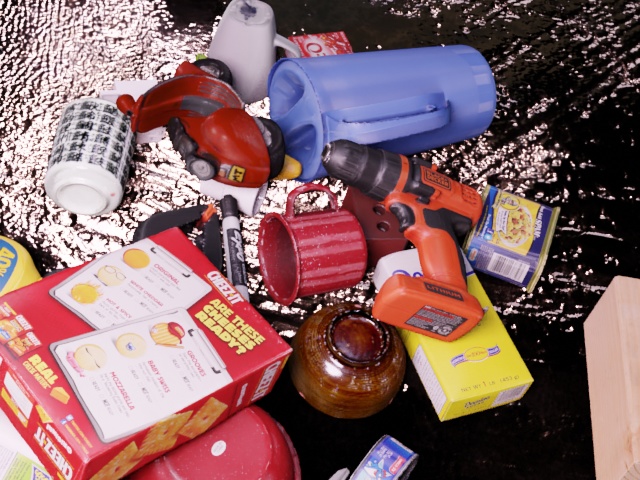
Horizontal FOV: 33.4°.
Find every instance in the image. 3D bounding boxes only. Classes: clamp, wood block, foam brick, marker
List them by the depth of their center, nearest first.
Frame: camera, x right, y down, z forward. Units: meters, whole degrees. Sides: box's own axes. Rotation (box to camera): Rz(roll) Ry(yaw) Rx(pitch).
[{"bbox_3d":[-0.159,0.028,1.016,0.164,0.036,0.209,32,43,-10],"label":"clamp"},{"bbox_3d":[0.316,0.148,1.021,0.090,0.091,0.206,11,50,-5],"label":"wood block"},{"bbox_3d":[-0.086,0.008,1.066,0.020,0.020,0.121,-1,64,-15],"label":"marker"},{"bbox_3d":[0.056,-0.016,1.113,0.053,0.051,0.078,-1,53,-15],"label":"foam brick"}]

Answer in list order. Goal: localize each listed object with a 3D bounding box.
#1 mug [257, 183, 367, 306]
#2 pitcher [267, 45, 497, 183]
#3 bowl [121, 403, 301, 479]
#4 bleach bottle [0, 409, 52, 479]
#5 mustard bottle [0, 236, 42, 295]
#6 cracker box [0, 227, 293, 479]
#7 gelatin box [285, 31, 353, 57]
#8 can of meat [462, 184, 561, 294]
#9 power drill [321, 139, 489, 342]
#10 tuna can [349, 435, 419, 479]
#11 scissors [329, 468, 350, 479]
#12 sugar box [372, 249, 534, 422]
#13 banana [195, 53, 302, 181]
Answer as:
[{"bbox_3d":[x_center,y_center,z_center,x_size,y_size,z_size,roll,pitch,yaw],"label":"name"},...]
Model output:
[{"bbox_3d":[-0.007,0.001,1.049,0.081,0.117,0.093,-9,15,-26],"label":"mug"},{"bbox_3d":[0.076,-0.145,1.168,0.242,0.145,0.149,-13,65,-26],"label":"pitcher"},{"bbox_3d":[-0.091,0.188,0.914,0.162,0.055,0.162,6,52,-8],"label":"bowl"},{"bbox_3d":[-0.256,0.191,0.857,0.251,0.102,0.068,30,10,1],"label":"bleach bottle"},{"bbox_3d":[-0.321,0.035,0.977,0.191,0.058,0.096,17,51,0],"label":"mustard bottle"},{"bbox_3d":[-0.157,0.095,0.877,0.213,0.072,0.164,-24,61,-42],"label":"cracker box"},{"bbox_3d":[0.008,-0.206,1.267,0.073,0.030,0.089,-10,55,-20],"label":"gelatin box"},{"bbox_3d":[0.201,-0.004,1.136,0.084,0.057,0.102,21,50,6],"label":"can of meat"},{"bbox_3d":[0.085,-0.005,1.025,0.184,0.057,0.187,18,48,-23],"label":"power drill"},{"bbox_3d":[0.047,0.210,0.910,0.034,0.086,0.086,33,52,15],"label":"tuna can"},{"bbox_3d":[-0.061,0.255,0.868,0.096,0.016,0.201,23,63,13],"label":"scissors"},{"bbox_3d":[0.128,0.085,1.054,0.093,0.048,0.176,-11,57,-21],"label":"sugar box"},{"bbox_3d":[-0.101,-0.120,1.153,0.198,0.070,0.037,49,15,22],"label":"banana"}]
